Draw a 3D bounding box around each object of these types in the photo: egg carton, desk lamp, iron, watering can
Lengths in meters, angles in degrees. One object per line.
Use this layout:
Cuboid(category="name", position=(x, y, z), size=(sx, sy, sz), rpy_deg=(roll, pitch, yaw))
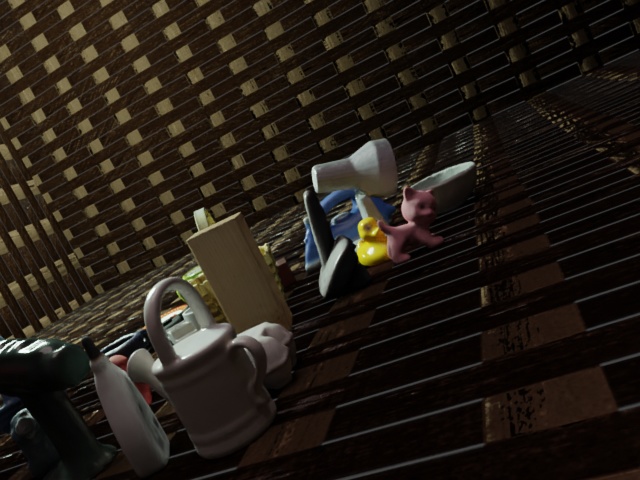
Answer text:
Cuboid(category="egg carton", position=(-0.103, 0.168, 0.750), size=(0.150, 0.069, 0.107), rpy_deg=(-25, 9, 8))
Cuboid(category="desk lamp", position=(0.086, -0.084, 1.204), size=(0.203, 0.213, 0.118), rpy_deg=(-27, 9, -6))
Cuboid(category="iron", position=(0.044, -0.046, 1.333), size=(0.259, 0.141, 0.118), rpy_deg=(-30, 10, -25))
Cuboid(category="watering can", position=(-0.141, 0.136, 0.638), size=(0.173, 0.194, 0.101), rpy_deg=(-25, 9, 6))

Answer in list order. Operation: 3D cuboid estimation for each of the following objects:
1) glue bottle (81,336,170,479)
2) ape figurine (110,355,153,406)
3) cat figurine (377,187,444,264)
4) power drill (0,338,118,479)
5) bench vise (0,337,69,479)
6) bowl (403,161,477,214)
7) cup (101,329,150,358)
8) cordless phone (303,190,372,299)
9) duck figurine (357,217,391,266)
Cuboid(category="glue bottle", position=(-0.231, 0.187, 0.667), size=(0.037, 0.173, 0.078), rpy_deg=(-27, 9, -9))
Cuboid(category="ape figurine", position=(-0.311, 0.228, 0.919), size=(0.076, 0.092, 0.078), rpy_deg=(-22, 10, 26))
Cuboid(category="cat figurine", position=(0.162, -0.036, 1.020), size=(0.128, 0.118, 0.067), rpy_deg=(-27, 9, -4))
Cuboid(category="power drill", position=(-0.367, 0.219, 0.749), size=(0.229, 0.208, 0.076), rpy_deg=(-21, 11, 29))
Cuboid(category="bench vise", position=(-0.434, 0.227, 0.855), size=(0.206, 0.220, 0.122), rpy_deg=(-16, 14, 48))
Cuboid(category="bowl", position=(0.269, -0.102, 1.239), size=(0.167, 0.075, 0.167), rpy_deg=(-25, 9, 5))
Cuboid(category="cup", position=(-0.330, 0.219, 1.014), size=(0.091, 0.095, 0.118), rpy_deg=(-21, 11, 31))
Cuboid(category="cordless phone", position=(0.009, 0.004, 1.005), size=(0.094, 0.185, 0.147), rpy_deg=(-27, 9, -4))
Cuboid(category="duck figurine", position=(0.101, -0.002, 1.100), size=(0.078, 0.086, 0.104), rpy_deg=(-31, 10, -29))
